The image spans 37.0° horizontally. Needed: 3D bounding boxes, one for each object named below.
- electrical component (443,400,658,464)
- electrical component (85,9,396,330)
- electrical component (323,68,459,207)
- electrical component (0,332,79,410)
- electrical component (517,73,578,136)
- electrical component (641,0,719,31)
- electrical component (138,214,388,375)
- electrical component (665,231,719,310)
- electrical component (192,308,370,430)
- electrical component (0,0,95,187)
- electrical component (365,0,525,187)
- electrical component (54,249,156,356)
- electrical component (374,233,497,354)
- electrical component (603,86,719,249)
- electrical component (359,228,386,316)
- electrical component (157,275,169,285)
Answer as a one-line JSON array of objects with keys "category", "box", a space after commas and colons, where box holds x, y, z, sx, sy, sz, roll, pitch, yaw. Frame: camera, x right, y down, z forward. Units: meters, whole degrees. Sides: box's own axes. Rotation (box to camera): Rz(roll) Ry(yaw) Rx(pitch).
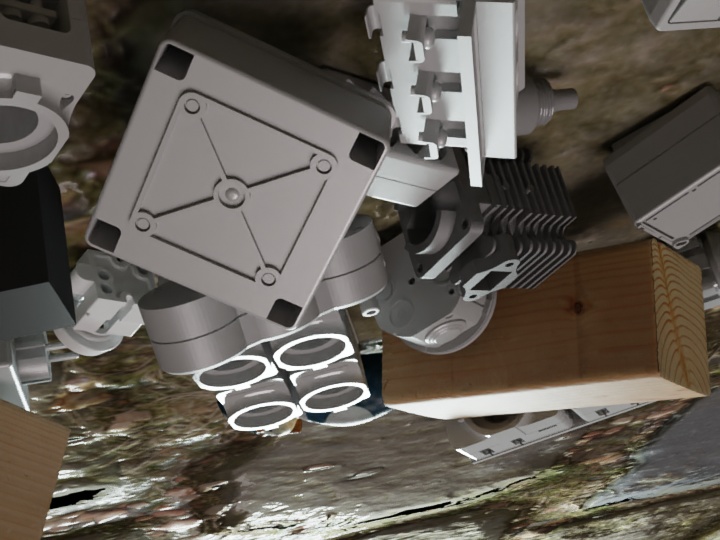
[{"category": "electrical component", "box": [0.151, 0.069, 0.848, 0.186, 0.105, 0.060, -23, 153, 16]}, {"category": "electrical component", "box": [-0.054, -0.045, 0.491, 0.109, 0.056, 0.108, 24, 116, -9]}, {"category": "electrical component", "box": [-0.005, -0.059, 0.580, 0.083, 0.047, 0.076, 10, 145, -40]}, {"category": "electrical component", "box": [-0.223, 0.057, 0.703, 0.076, 0.047, 0.083, -8, 153, -13]}, {"category": "electrical component", "box": [0.089, -0.090, 0.582, 0.061, 0.035, 0.035, -8, 154, -18]}, {"category": "electrical component", "box": [0.165, -0.152, 0.466, 0.062, 0.061, 0.096, -7, 153, -15]}, {"category": "electrical component", "box": [-0.054, -0.005, 0.580, 0.138, 0.073, 0.052, -23, -161, -23]}, {"category": "electrical component", "box": [0.259, 0.003, 0.829, 0.057, 0.058, 0.078, -21, 154, 19]}, {"category": "electrical component", "box": [-0.058, 0.055, 0.768, 0.105, 0.060, 0.186, -15, 154, 1]}, {"category": "electrical component", "box": [-0.192, -0.085, 0.419, 0.150, 0.061, 0.089, 8, 147, -37]}, {"category": "electrical component", "box": [0.043, -0.103, 0.496, 0.063, 0.078, 0.121, 5, 156, 11]}, {"category": "electrical component", "box": [-0.160, 0.021, 0.667, 0.066, 0.048, 0.055, 12, 136, -42]}, {"category": "electrical component", "box": [0.045, 0.013, 0.710, 0.080, 0.080, 0.051, -26, 155, 22]}, {"category": "electrical component", "box": [0.209, -0.068, 0.662, 0.096, 0.061, 0.062, -37, 146, 28]}, {"category": "electrical component", "box": [0.000, 0.000, 0.685, 0.035, 0.061, 0.035, -12, 154, -6]}, {"category": "electrical component", "box": [-0.084, 0.007, 0.635, 0.047, 0.075, 0.083, -1, 149, -25]}]
